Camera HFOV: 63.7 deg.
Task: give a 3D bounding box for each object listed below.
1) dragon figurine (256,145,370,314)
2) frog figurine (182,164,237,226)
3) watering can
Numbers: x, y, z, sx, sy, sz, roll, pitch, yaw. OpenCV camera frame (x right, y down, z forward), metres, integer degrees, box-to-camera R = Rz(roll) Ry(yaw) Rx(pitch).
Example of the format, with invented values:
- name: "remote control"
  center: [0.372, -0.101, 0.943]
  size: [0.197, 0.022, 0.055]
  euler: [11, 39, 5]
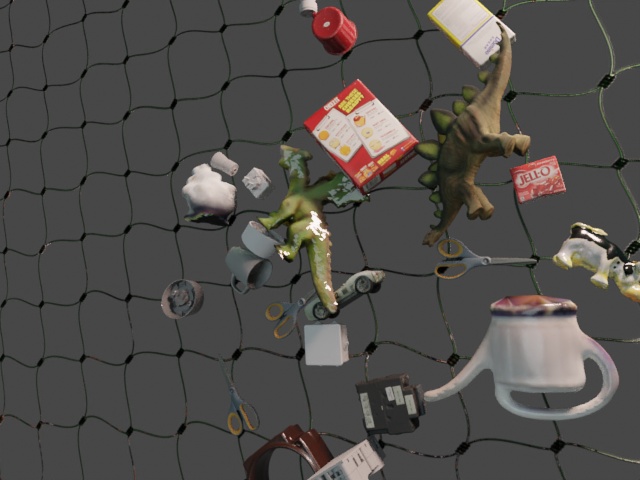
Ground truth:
- name: "dragon figurine"
  center: [0.004, -0.059, 1.168]
  size: [0.242, 0.121, 0.416]
  euler: [-40, 64, 5]
- name: "frog figurine"
  center: [-0.279, -0.126, 1.307]
  size: [0.137, 0.121, 0.162]
  euler: [0, 73, -8]
- name: "watering can"
  center: [0.361, 0.219, 0.971]
  size: [0.347, 0.103, 0.226]
  euler: [-5, 81, 23]
